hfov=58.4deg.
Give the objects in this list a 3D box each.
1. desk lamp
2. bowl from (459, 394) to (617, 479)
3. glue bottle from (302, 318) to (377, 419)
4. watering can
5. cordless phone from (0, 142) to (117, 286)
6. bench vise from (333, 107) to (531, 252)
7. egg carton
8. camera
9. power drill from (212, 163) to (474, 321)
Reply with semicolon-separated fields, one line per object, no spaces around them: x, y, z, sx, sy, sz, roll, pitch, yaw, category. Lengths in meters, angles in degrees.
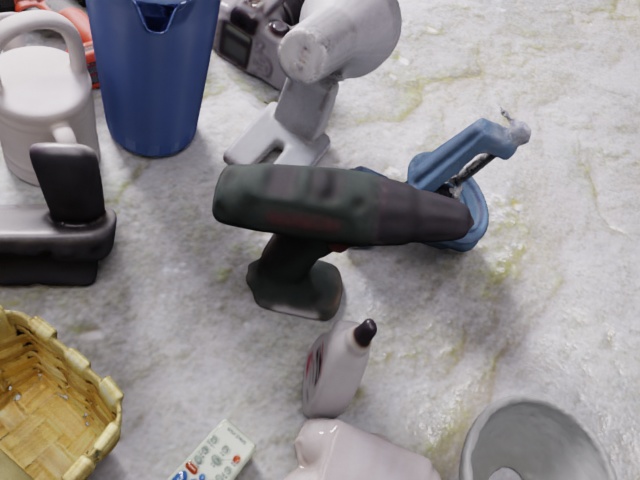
-0.006;-0.189;0.678;0.118;0.213;0.203;32;56;3;desk lamp
0.203;0.244;0.565;0.168;0.074;0.167;8;58;-13;bowl
0.020;0.110;0.529;0.037;0.173;0.078;7;58;-13;glue bottle
-0.287;-0.153;0.578;0.173;0.194;0.101;37;56;7;watering can
-0.264;-0.035;0.519;0.148;0.185;0.094;-3;61;-19;cordless phone
0.119;-0.054;0.632;0.208;0.219;0.121;-8;62;-21;bench vise
0.038;0.231;0.523;0.150;0.069;0.107;23;56;-3;egg carton
-0.060;-0.303;0.798;0.143;0.100;0.137;33;56;4;camera
0.005;0.002;0.568;0.230;0.208;0.075;13;57;-10;power drill
